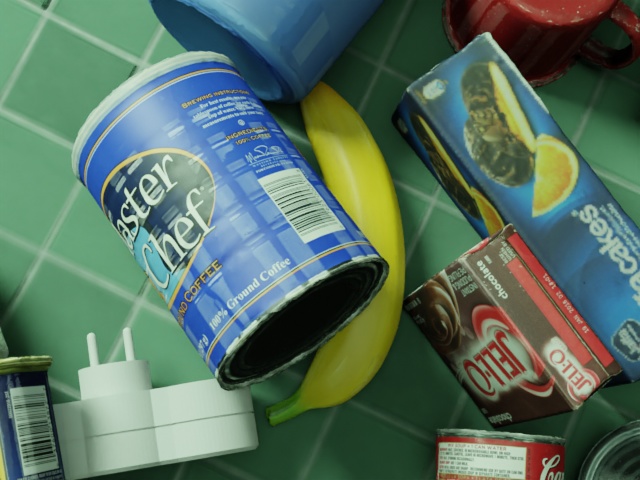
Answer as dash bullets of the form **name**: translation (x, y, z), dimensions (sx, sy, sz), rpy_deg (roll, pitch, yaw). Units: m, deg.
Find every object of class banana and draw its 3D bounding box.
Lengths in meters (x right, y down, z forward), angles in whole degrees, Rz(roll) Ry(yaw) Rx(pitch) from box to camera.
- **banana**: translation (0.014, 0.007, 0.592), dimensions (0.069, 0.037, 0.198), rpy_deg (7, 78, -5)

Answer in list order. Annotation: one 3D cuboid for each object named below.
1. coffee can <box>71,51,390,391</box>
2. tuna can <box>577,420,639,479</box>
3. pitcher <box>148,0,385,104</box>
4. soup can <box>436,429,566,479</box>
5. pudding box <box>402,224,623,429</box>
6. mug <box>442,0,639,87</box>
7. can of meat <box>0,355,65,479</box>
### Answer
- **coffee can**: translation (-0.047, -0.010, 0.542), dimensions (0.102, 0.103, 0.140), rpy_deg (-33, 71, -11)
- **tuna can**: translation (0.180, 0.138, 0.563), dimensions (0.086, 0.033, 0.086), rpy_deg (-14, 58, 24)
- **pitcher**: translation (0.005, -0.206, 0.588), dimensions (0.149, 0.145, 0.242), rpy_deg (31, 79, 21)
- **soup can**: translation (0.092, 0.152, 0.556), dimensions (0.068, 0.068, 0.102), rpy_deg (6, 78, -5)
- **pudding box**: translation (0.095, 0.048, 0.554), dimensions (0.039, 0.113, 0.090), rpy_deg (-34, 84, -15)
- **mug**: translation (0.134, -0.138, 0.611), dimensions (0.117, 0.081, 0.093), rpy_deg (36, 77, 2)
- **can of meat**: translation (-0.170, 0.105, 0.498), dimensions (0.102, 0.057, 0.084), rpy_deg (-15, 81, 14)
